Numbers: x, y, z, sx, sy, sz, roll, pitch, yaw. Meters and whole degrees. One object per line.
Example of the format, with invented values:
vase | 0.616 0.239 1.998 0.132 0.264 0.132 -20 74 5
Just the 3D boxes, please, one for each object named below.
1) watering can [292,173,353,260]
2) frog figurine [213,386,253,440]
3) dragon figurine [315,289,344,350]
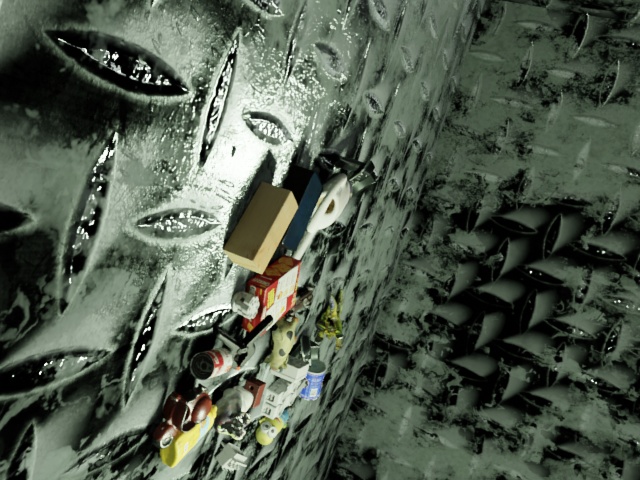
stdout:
watering can | 0.005 -0.084 1.667 0.341 0.104 0.228 -60 176 31
frog figurine | -0.259 0.489 1.522 0.163 0.123 0.134 -109 -166 -59
dragon figurine | 0.060 0.316 2.254 0.248 0.122 0.400 -75 173 -52
